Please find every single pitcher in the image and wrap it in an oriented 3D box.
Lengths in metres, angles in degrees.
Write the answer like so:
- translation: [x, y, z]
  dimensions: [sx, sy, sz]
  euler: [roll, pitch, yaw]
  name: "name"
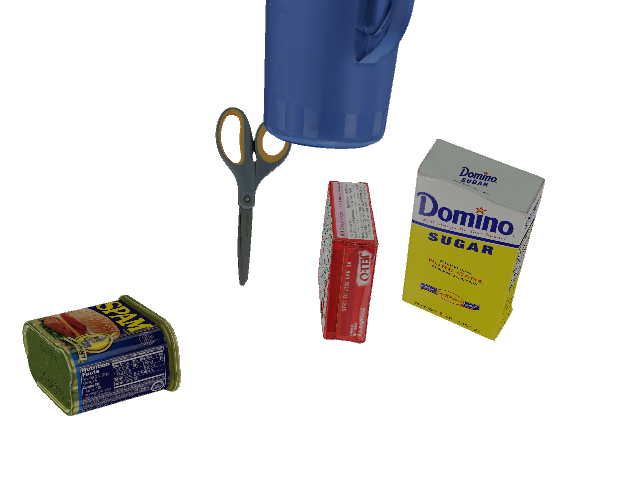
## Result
- translation: [0.018, -0.203, 0.899]
  dimensions: [0.145, 0.243, 0.149]
  euler: [8, 17, 11]
  name: "pitcher"

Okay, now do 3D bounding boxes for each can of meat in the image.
- translation: [-0.166, 0.085, 0.799]
  dimensions: [0.083, 0.057, 0.102]
  euler: [-13, 21, -32]
  name: "can of meat"

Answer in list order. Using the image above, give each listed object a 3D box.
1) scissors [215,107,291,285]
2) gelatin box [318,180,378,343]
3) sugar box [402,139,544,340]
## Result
- translation: [-0.066, -0.056, 1.204]
  dimensions: [0.096, 0.202, 0.016]
  euler: [-12, -8, -13]
  name: "scissors"
- translation: [0.017, 0.012, 0.692]
  dimensions: [0.030, 0.073, 0.089]
  euler: [4, 28, -5]
  name: "gelatin box"
- translation: [0.120, 0.004, 0.876]
  dimensions: [0.093, 0.048, 0.176]
  euler: [23, -32, 17]
  name: "sugar box"
